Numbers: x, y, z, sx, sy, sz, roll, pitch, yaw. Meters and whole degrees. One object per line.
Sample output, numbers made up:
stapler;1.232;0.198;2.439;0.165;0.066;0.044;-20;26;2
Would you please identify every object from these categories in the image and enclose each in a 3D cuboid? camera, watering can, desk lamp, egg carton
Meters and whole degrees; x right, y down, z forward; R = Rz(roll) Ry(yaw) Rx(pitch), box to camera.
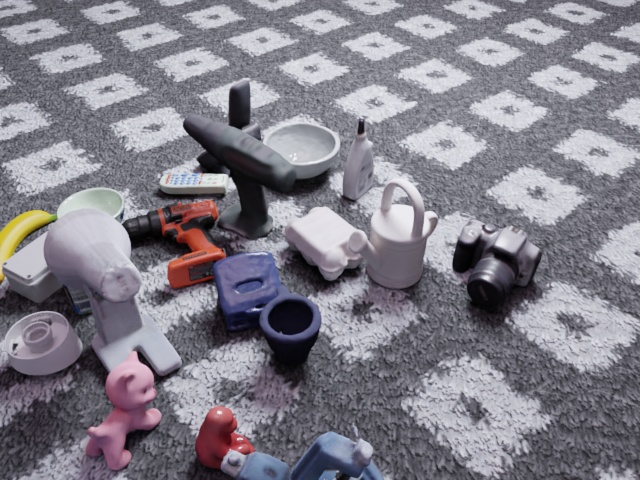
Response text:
camera;0.293;0.038;0.987;0.142;0.101;0.137;25;47;24
watering can;0.130;-0.013;0.969;0.100;0.194;0.173;26;48;25
desk lamp;-0.303;0.080;0.843;0.118;0.214;0.202;-29;50;-28
egg carton;0.010;0.004;1.041;0.107;0.069;0.150;-29;50;-29

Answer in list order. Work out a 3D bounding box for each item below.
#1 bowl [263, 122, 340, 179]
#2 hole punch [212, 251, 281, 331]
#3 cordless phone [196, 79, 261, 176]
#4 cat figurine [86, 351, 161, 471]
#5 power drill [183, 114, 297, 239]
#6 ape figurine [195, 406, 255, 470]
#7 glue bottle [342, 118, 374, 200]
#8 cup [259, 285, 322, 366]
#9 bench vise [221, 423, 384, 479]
bowl;-0.040;-0.182;1.240;0.167;0.075;0.167;1;42;0
hole punch;-0.113;0.082;0.937;0.109;0.091;0.101;-13;44;-15
cordless phone;-0.197;-0.243;1.221;0.094;0.185;0.148;28;49;26
cat figurine;-0.263;0.219;0.763;0.067;0.118;0.128;16;45;16
power drill;-0.149;-0.112;1.061;0.229;0.208;0.076;21;46;20
ape figurine;-0.128;0.253;0.749;0.076;0.092;0.077;-11;44;-12
glue bottle;0.080;-0.168;1.154;0.037;0.173;0.078;28;49;27
cup;-0.047;0.136;0.876;0.092;0.095;0.117;-11;44;-12
bench vise;-0.015;0.276;0.630;0.207;0.220;0.121;1;42;1
